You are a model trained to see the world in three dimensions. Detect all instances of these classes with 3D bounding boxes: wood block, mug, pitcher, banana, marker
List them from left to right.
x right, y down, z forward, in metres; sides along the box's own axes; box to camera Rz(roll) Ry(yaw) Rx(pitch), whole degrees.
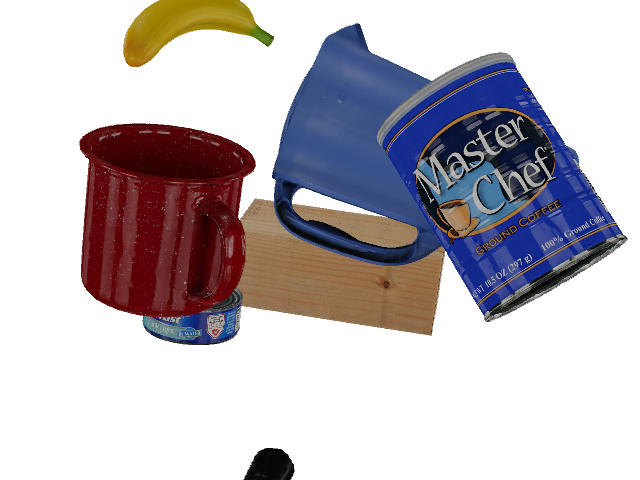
[{"bbox_3d":[-0.078,-0.006,0.571,0.093,0.081,0.117,-11,30,-42],"label":"mug"},{"bbox_3d":[-0.124,-0.207,1.016,0.070,0.037,0.197,45,39,19],"label":"banana"},{"bbox_3d":[-0.036,0.120,0.420,0.020,0.020,0.121,0,23,19],"label":"marker"},{"bbox_3d":[0.020,0.026,1.093,0.206,0.091,0.090,9,22,7],"label":"wood block"},{"bbox_3d":[0.084,-0.061,0.907,0.243,0.149,0.145,23,40,0],"label":"pitcher"}]

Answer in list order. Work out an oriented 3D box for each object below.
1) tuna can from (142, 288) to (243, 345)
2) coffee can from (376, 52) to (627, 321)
[{"bbox_3d":[-0.112,0.061,0.928,0.086,0.034,0.086,6,16,-2],"label":"tuna can"},{"bbox_3d":[0.114,-0.034,0.685,0.102,0.140,0.103,-28,-12,-7],"label":"coffee can"}]
